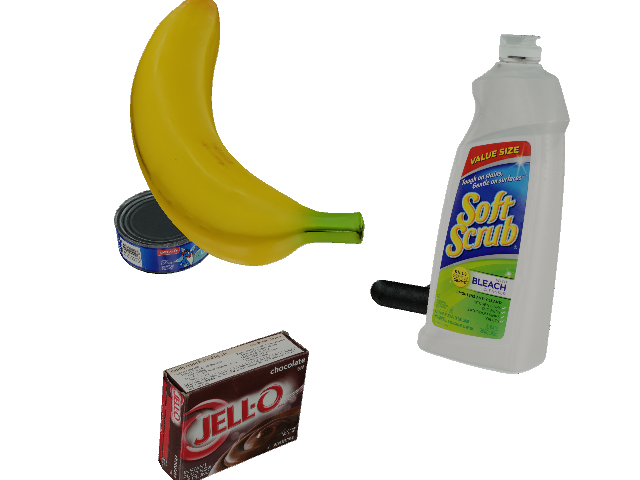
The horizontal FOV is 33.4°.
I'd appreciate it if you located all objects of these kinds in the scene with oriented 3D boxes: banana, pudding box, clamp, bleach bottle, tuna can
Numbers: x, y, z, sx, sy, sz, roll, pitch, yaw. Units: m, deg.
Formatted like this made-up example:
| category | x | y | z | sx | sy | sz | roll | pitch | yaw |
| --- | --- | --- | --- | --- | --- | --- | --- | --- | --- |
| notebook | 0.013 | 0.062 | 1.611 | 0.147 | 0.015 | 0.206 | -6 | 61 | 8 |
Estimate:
| category | x | y | z | sx | sy | sz | roll | pitch | yaw |
| --- | --- | --- | --- | --- | --- | --- | --- | --- | --- |
| banana | -0.050 | -0.048 | 0.476 | 0.069 | 0.037 | 0.198 | -15 | 46 | -17 |
| pudding box | -0.066 | 0.126 | 0.812 | 0.113 | 0.090 | 0.039 | -18 | 40 | -36 |
| clamp | 0.147 | 0.057 | 1.025 | 0.172 | 0.039 | 0.120 | 22 | 36 | 27 |
| bleach bottle | 0.135 | -0.031 | 0.819 | 0.103 | 0.251 | 0.067 | 13 | 16 | 37 |
| tuna can | -0.137 | -0.009 | 0.941 | 0.086 | 0.034 | 0.086 | 0 | 38 | 0 |

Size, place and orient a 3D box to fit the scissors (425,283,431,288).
| category | x | y | z | sx | sy | sz | roll | pitch | yaw |
| --- | --- | --- | --- | --- | --- | --- | --- | --- | --- |
| scissors | 0.143 | 0.030 | 1.218 | 0.201 | 0.016 | 0.096 | -11 | 41 | -33 |
